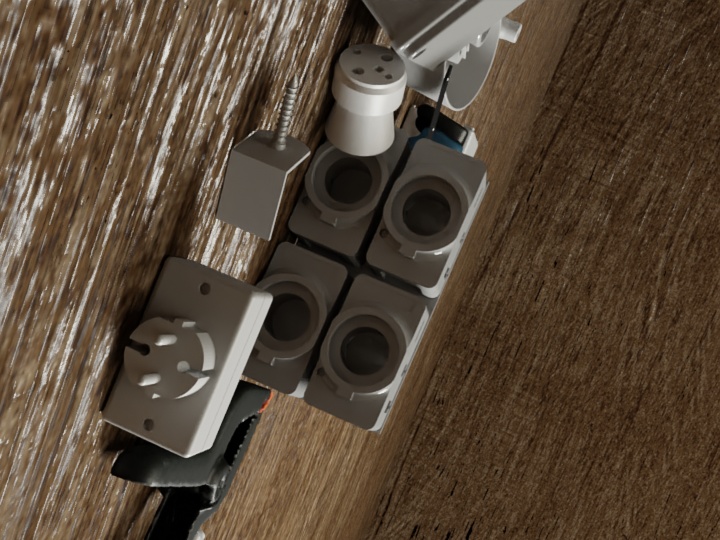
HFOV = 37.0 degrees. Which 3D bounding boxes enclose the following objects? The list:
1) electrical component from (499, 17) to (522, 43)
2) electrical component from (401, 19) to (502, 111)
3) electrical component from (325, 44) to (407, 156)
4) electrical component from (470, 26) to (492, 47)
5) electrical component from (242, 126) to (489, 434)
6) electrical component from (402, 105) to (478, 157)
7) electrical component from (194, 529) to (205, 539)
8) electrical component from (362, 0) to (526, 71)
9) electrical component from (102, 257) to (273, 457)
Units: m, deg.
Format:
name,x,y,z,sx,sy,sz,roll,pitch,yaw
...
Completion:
name,x,y,z,sx,sy,sz,roll,pitch,yaw
electrical component,0.113,-0.221,0.958,0.048,0.062,0.048,23,90,-81
electrical component,0.067,-0.174,0.802,0.099,0.064,0.099,23,90,-82
electrical component,0.003,-0.105,0.663,0.055,0.045,0.045,103,14,-47
electrical component,0.059,-0.183,0.727,0.044,0.065,0.044,23,90,-81
electrical component,0.000,0.000,0.705,0.060,0.105,0.186,57,57,-79
electrical component,0.066,-0.105,0.975,0.096,0.062,0.061,13,100,-81
electrical component,-0.122,0.195,0.682,0.078,0.040,0.040,-57,167,-48
electrical component,0.061,-0.176,0.647,0.109,0.056,0.109,-36,179,13
electrical component,-0.085,0.040,0.496,0.076,0.047,0.083,16,97,-81
